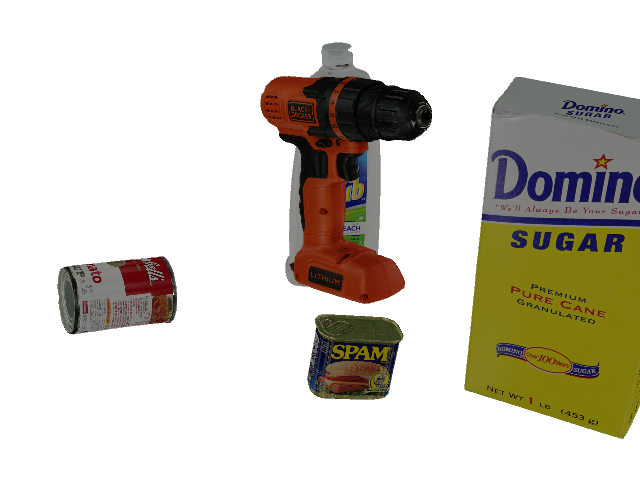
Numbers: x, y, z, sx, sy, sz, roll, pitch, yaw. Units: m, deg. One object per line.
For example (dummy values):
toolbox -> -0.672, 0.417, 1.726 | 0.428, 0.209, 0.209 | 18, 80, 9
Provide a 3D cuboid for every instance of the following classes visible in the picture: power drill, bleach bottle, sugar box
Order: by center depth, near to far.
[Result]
sugar box -> 0.128, 0.012, 0.545 | 0.093, 0.176, 0.048 | 14, 37, 22
power drill -> 0.027, -0.046, 0.900 | 0.057, 0.188, 0.185 | -18, 21, -36
bleach bottle -> 0.011, -0.077, 1.099 | 0.102, 0.251, 0.068 | -1, 25, 1

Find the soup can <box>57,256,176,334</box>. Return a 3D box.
soup can -> -0.201, 0.054, 1.054 | 0.102, 0.068, 0.069 | -6, 3, -27

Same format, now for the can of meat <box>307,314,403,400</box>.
can of meat -> 0.039, 0.138, 1.254 | 0.102, 0.084, 0.057 | 4, 24, -13
